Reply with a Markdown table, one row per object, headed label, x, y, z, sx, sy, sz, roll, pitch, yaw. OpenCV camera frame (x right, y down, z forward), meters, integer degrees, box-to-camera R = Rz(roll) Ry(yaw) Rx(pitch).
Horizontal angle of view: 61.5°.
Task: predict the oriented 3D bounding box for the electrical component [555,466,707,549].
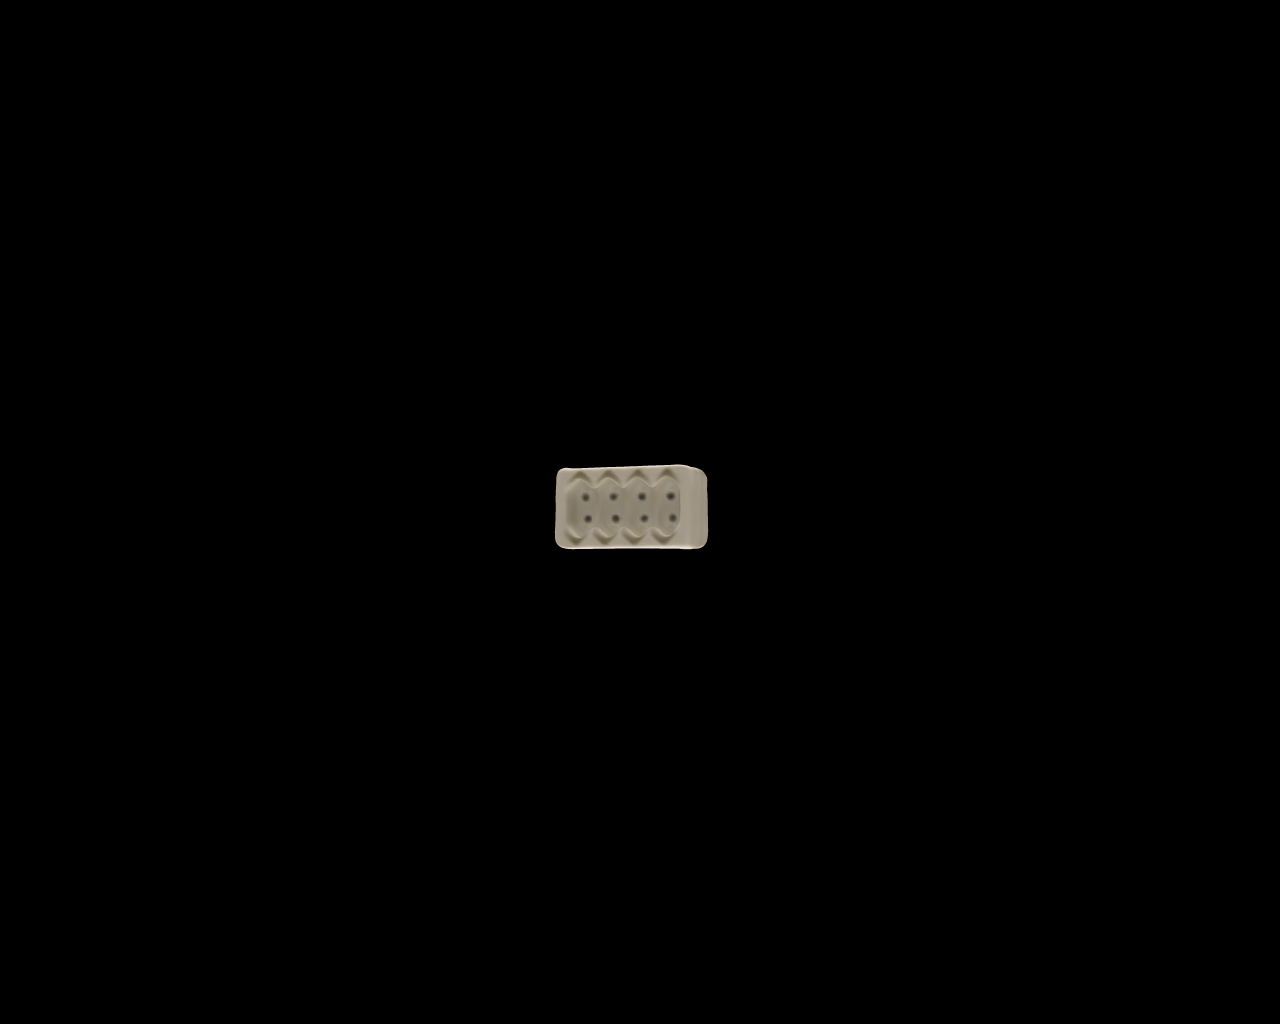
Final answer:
| label | x | y | z | sx | sy | sz | roll | pitch | yaw |
| --- | --- | --- | --- | --- | --- | --- | --- | --- | --- |
| electrical component | 0.001 | -0.003 | 0.650 | 0.083 | 0.047 | 0.076 | 0 | 0 | 17 |
